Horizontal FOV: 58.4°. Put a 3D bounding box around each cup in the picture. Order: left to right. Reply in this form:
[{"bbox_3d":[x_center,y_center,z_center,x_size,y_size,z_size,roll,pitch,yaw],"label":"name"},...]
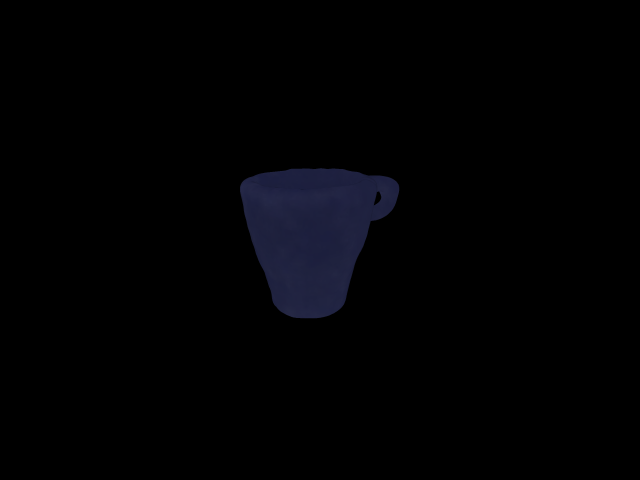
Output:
[{"bbox_3d":[0.004,0.001,0.400,0.118,0.095,0.091,-9,19,-28],"label":"cup"}]
